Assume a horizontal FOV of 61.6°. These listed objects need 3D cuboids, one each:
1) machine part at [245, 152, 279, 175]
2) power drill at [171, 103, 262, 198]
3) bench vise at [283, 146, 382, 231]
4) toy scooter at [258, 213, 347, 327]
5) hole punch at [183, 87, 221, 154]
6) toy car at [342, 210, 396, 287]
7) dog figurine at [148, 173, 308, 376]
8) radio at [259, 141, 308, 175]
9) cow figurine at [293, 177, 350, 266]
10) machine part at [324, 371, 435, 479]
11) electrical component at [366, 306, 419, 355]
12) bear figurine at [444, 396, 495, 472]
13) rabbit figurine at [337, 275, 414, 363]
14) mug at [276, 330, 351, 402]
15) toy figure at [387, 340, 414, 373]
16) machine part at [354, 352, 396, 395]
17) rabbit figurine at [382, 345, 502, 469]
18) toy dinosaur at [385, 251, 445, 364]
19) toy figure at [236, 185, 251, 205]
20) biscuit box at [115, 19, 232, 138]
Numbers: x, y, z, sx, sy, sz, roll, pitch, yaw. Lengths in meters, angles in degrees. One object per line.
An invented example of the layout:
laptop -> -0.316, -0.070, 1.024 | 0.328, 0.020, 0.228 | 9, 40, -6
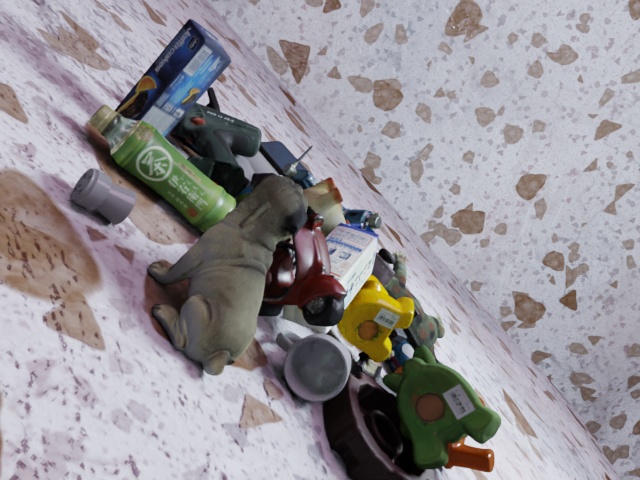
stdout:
machine part -> -0.101, -0.096, 1.077 | 0.243, 0.079, 0.079 | 50, 15, 3
power drill -> -0.205, -0.158, 0.893 | 0.232, 0.086, 0.207 | 11, 33, -26
bench vise -> 0.012, -0.073, 1.136 | 0.224, 0.129, 0.240 | 21, -21, 48
toy scooter -> -0.041, 0.034, 0.683 | 0.075, 0.184, 0.135 | 8, 84, -50
hole punch -> -0.227, -0.216, 1.043 | 0.142, 0.092, 0.115 | -120, -169, -46
toy car -> 0.059, 0.015, 1.052 | 0.202, 0.089, 0.053 | 41, -10, -6
dog figurine -> -0.079, 0.033, 0.591 | 0.121, 0.190, 0.172 | 25, 30, -57
radio -> -0.100, -0.165, 1.273 | 0.131, 0.073, 0.229 | 47, 13, -3
cow figurine -> -0.002, -0.003, 0.954 | 0.086, 0.127, 0.194 | -108, 179, -54
machine part -> 0.078, 0.265, 0.722 | 0.179, 0.056, 0.179 | 43, 16, -16
electrical component -> 0.126, 0.161, 1.000 | 0.047, 0.119, 0.075 | 29, 27, -54
bear figurine -> 0.246, 0.324, 0.937 | 0.195, 0.132, 0.120 | 14, 67, -59
rabbit figurine -> 0.066, 0.111, 0.943 | 0.162, 0.121, 0.173 | 19, 23, -6
mug -> -0.008, 0.160, 0.721 | 0.110, 0.080, 0.107 | 28, 0, 13
toy figure -> 0.159, 0.246, 1.011 | 0.064, 0.057, 0.155 | 4, 29, -10
machine part -> 0.108, 0.249, 0.889 | 0.139, 0.039, 0.084 | 47, 6, 4
rabbit figurine -> 0.156, 0.236, 0.748 | 0.159, 0.121, 0.170 | 50, -3, 31
toy dinosaur -> 0.181, 0.168, 1.169 | 0.404, 0.131, 0.192 | 51, 27, -7
toy figure -> -0.102, -0.023, 0.809 | 0.089, 0.082, 0.180 | 25, 52, -22
biscuit box -> -0.224, -0.224, 0.797 | 0.059, 0.202, 0.063 | 22, 29, -56
